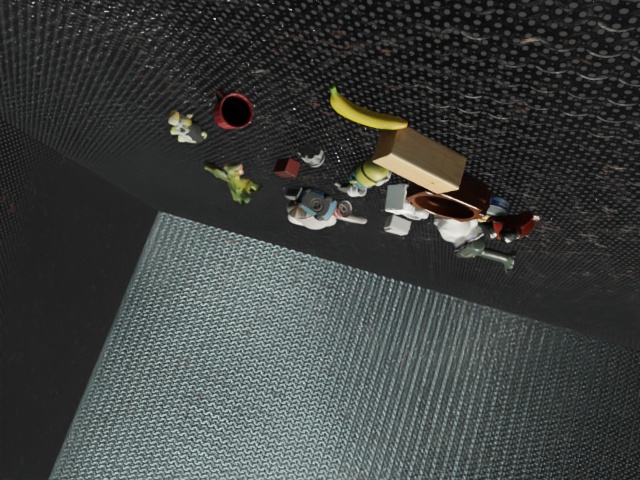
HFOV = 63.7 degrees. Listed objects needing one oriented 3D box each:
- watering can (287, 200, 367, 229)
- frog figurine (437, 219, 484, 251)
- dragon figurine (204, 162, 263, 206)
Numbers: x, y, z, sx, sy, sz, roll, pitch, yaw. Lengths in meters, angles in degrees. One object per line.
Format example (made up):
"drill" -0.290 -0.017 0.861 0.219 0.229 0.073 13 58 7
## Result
"watering can" 0.007 -0.110 2.182 0.347 0.105 0.221 -2 160 27
"frog figurine" 0.431 -0.068 1.623 0.136 0.125 0.158 -25 106 29
"dragon figurine" -0.385 -0.255 2.179 0.240 0.124 0.408 41 160 -19
